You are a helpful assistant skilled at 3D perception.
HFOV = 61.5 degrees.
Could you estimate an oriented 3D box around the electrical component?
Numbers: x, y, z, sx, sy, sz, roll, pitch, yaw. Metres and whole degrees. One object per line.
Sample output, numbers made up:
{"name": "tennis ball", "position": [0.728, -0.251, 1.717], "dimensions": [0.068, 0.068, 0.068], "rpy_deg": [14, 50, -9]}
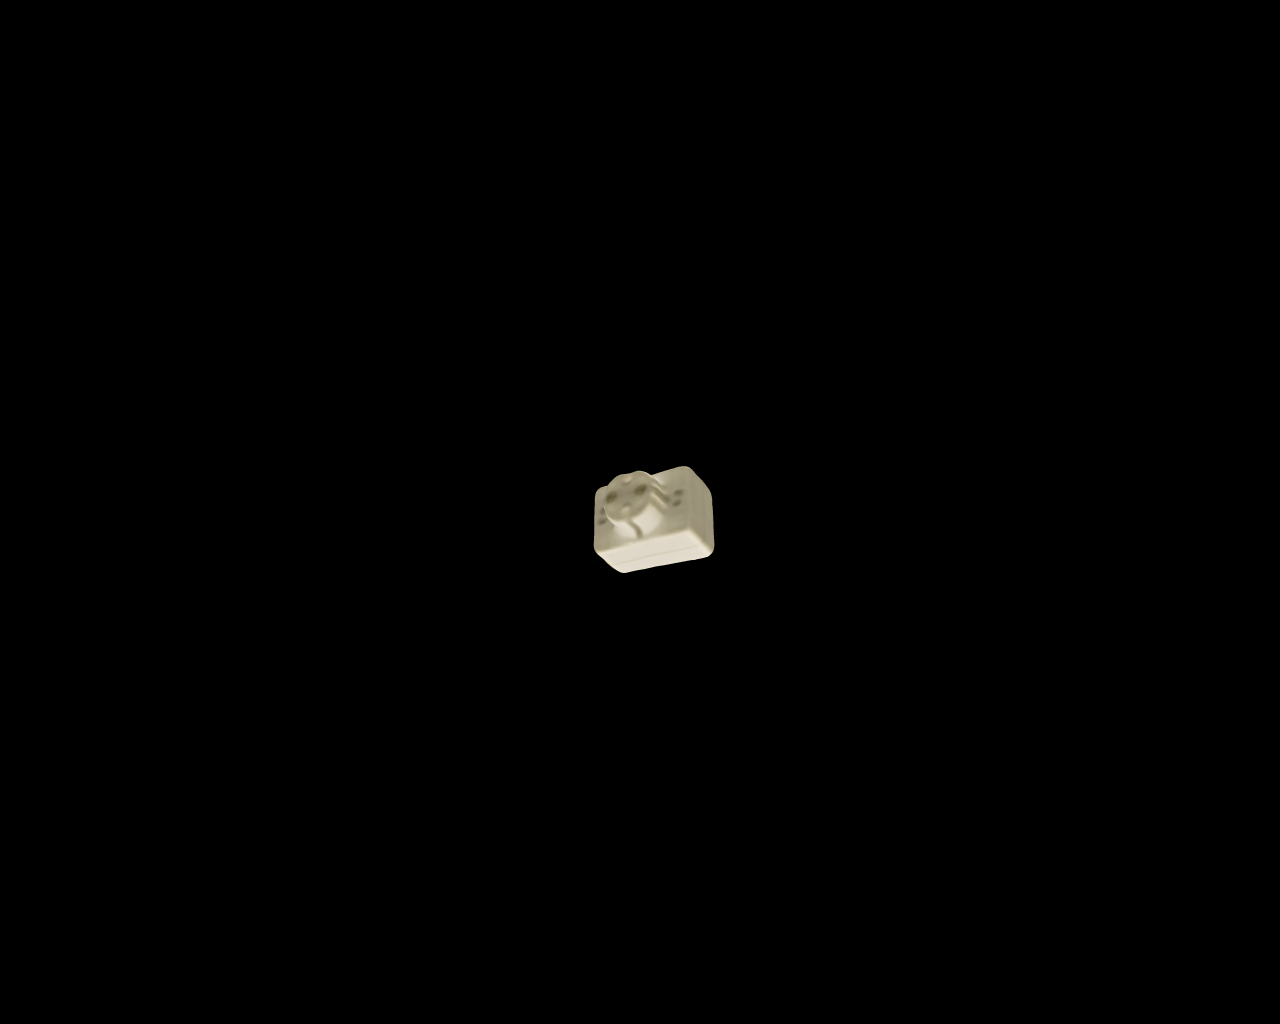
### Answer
{"name": "electrical component", "position": [0.001, -0.003, 0.650], "dimensions": [0.065, 0.047, 0.076], "rpy_deg": [-13, -32, 22]}
